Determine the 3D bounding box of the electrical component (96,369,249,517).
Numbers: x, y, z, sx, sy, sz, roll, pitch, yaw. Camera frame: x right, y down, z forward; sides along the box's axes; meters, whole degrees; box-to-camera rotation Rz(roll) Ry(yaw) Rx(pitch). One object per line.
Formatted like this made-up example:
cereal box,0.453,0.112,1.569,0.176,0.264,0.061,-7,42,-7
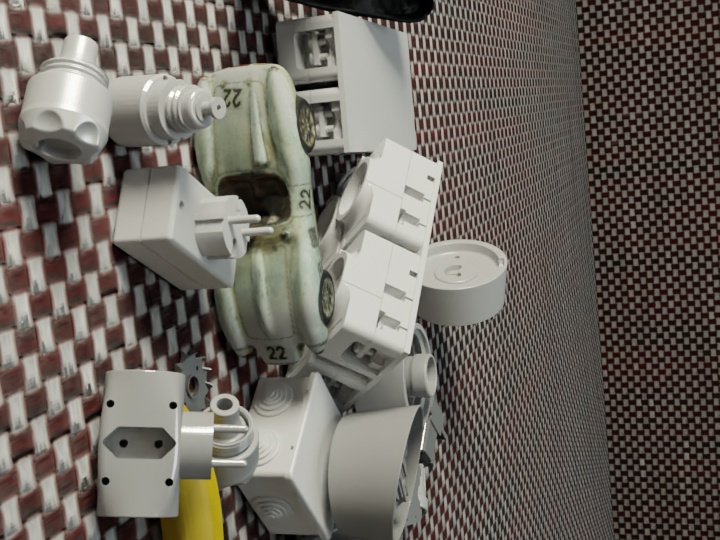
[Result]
electrical component,-0.101,0.095,0.586,0.043,0.079,0.077,127,-35,-76

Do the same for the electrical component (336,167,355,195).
electrical component,0.016,-0.066,0.945,0.043,0.081,0.043,-45,150,-36

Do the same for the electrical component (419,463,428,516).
electrical component,0.046,0.213,1.047,0.040,0.040,0.046,61,26,-52

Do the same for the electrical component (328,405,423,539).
electrical component,0.017,0.147,0.778,0.099,0.064,0.099,-3,90,-71

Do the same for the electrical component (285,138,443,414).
electrical component,0.000,0.000,0.827,0.105,0.060,0.186,-47,-157,48

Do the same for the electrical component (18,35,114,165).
electrical component,-0.145,-0.087,0.537,0.043,0.043,0.062,51,40,-60

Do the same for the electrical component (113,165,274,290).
electrical component,-0.090,-0.024,0.636,0.083,0.076,0.047,46,44,-62

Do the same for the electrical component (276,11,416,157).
electrical component,-0.011,-0.150,0.905,0.186,0.060,0.105,-19,106,-70

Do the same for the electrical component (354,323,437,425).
electrical component,0.038,0.099,1.006,0.108,0.060,0.108,-3,90,-71

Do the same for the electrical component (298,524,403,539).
electrical component,-0.012,0.255,0.823,0.109,0.056,0.108,10,86,-70

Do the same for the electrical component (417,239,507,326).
electrical component,0.104,0.019,1.145,0.108,0.108,0.060,-62,150,-56

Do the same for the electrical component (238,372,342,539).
electrical component,-0.048,0.133,0.772,0.099,0.048,0.099,67,27,-44

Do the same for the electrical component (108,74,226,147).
electrical component,-0.108,-0.089,0.599,0.040,0.078,0.040,-8,99,-56

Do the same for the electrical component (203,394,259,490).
electrical component,-0.084,0.103,0.665,0.043,0.043,0.062,-71,171,-47

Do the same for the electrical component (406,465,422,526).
electrical component,0.014,0.195,0.929,0.089,0.056,0.050,19,69,-69

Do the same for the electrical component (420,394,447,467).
electrical component,0.056,0.161,1.078,0.081,0.042,0.063,61,34,-50
